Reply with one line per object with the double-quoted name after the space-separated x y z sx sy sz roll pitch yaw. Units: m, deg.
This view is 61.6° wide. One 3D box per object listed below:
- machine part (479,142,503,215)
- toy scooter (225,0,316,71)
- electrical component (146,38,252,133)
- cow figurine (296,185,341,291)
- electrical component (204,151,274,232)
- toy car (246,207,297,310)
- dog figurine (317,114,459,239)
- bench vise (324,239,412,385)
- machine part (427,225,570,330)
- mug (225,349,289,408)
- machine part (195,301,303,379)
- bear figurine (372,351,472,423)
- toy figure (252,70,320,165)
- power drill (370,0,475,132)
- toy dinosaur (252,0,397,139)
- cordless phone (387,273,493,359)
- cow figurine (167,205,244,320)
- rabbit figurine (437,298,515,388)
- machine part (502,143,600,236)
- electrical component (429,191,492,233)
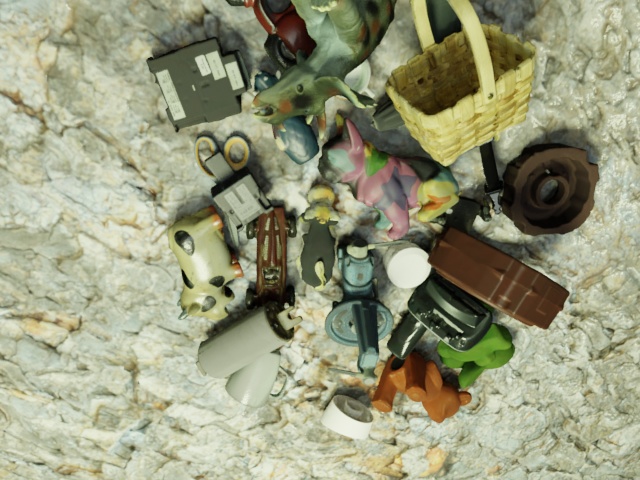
0.297 -0.119 0.935 0.039 0.084 0.138 -8 108 27 "machine part"
-0.046 -0.338 0.769 0.135 0.075 0.183 -40 112 1 "toy scooter"
-0.172 -0.232 0.795 0.134 0.058 0.114 -17 117 -4 "electrical component"
-0.004 -0.004 0.904 0.068 0.098 0.167 1 112 -5 "cow figurine"
-0.134 -0.082 0.853 0.075 0.048 0.119 -31 119 -2 "electrical component"
-0.084 0.041 0.932 0.089 0.053 0.201 1 114 -9 "toy car"
0.105 -0.120 0.874 0.191 0.108 0.219 -31 112 3 "dog figurine"
0.072 0.122 0.902 0.129 0.241 0.223 7 130 -9 "bench vise"
0.299 0.065 0.918 0.201 0.202 0.087 24 100 -43 "machine part"
-0.106 0.248 0.999 0.109 0.081 0.107 23 97 -15 "mug"
-0.130 0.175 0.938 0.243 0.079 0.079 -32 117 25 "machine part"
0.209 0.313 1.069 0.120 0.132 0.195 -29 115 33 "bear figurine"
-0.058 -0.190 0.836 0.058 0.064 0.154 -17 116 38 "toy figure"
0.167 -0.294 0.826 0.232 0.086 0.207 -20 111 -4 "power drill"
0.047 -0.323 0.730 0.405 0.131 0.192 -64 146 -18 "toy dinosaur"
0.211 0.168 0.992 0.088 0.147 0.184 0 125 -58 "cordless phone"
-0.197 0.052 0.895 0.127 0.086 0.194 -20 117 -9 "cow figurine"
0.319 0.216 1.055 0.170 0.121 0.159 33 104 -37 "rabbit figurine"
0.414 -0.091 0.975 0.179 0.056 0.179 -4 112 -9 "machine part"
0.255 -0.050 0.965 0.102 0.045 0.078 17 107 -18 "electrical component"
